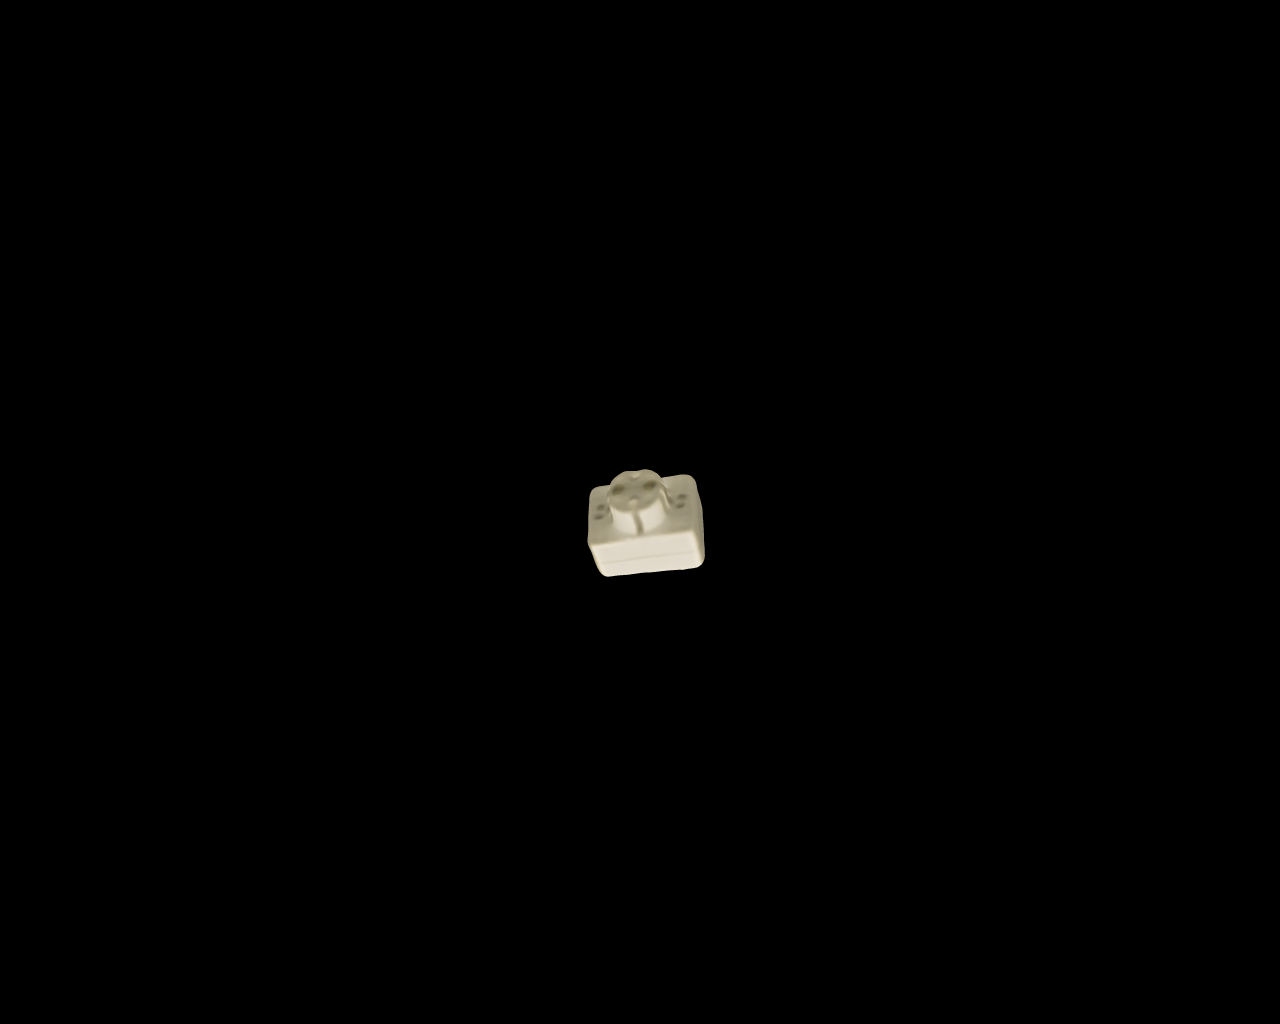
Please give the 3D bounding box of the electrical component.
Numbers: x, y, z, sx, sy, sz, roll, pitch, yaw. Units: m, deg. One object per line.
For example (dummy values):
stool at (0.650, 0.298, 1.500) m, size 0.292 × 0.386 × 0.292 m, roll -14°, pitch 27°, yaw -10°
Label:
electrical component at (0.001, -0.003, 0.650) m, size 0.066 × 0.047 × 0.076 m, roll -7°, pitch -39°, yaw 9°
